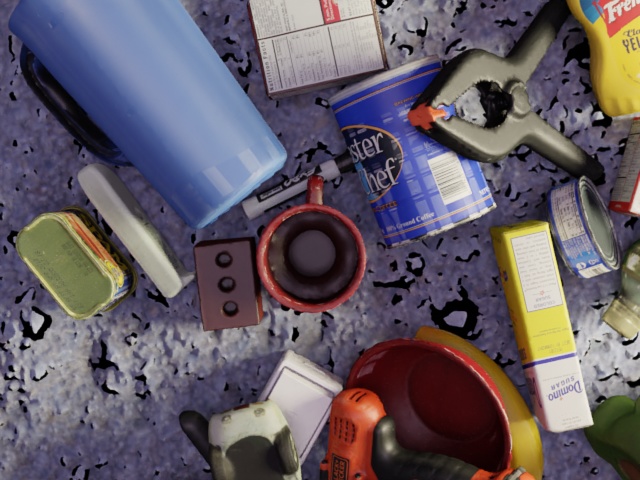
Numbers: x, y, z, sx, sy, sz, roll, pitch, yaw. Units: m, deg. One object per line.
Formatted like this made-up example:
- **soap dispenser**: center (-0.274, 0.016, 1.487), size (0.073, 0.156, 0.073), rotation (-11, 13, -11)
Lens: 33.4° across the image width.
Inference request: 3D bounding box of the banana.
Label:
- **banana**: center (0.154, 0.159, 0.965), size (0.069, 0.037, 0.198), rotation (-24, 92, 4)

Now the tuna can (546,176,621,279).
- **tuna can**: center (0.228, -0.010, 0.925), size (0.034, 0.086, 0.086), rotation (-22, 93, 27)

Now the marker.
- **marker**: center (-0.013, -0.052, 0.967), size (0.121, 0.020, 0.020), rotation (-25, 92, 4)

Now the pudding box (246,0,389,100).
- **pudding box**: center (-0.002, -0.180, 0.949), size (0.113, 0.039, 0.090), rotation (-11, 93, 5)

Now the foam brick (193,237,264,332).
- **foam brick**: center (-0.081, 0.038, 0.959), size (0.053, 0.051, 0.078), rotation (-7, 93, 2)

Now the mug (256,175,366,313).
- **mug**: center (-0.006, 0.001, 0.939), size (0.093, 0.081, 0.117), rotation (0, 94, 2)

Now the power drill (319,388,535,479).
- **power drill**: center (0.084, 0.234, 0.912), size (0.188, 0.057, 0.184), rotation (16, 118, 29)

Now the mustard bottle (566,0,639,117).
- **mustard bottle**: center (0.258, -0.206, 0.898), size (0.096, 0.058, 0.191), rotation (-18, 112, 13)

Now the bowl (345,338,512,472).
- **bowl**: center (0.103, 0.150, 0.937), size (0.162, 0.055, 0.162), rotation (14, 117, 29)

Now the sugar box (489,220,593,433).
- **sugar box**: center (0.191, 0.072, 0.930), size (0.048, 0.093, 0.176), rotation (-11, 93, 3)

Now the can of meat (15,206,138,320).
- **can of meat**: center (-0.216, 0.020, 0.947), size (0.057, 0.084, 0.102), rotation (-39, 91, 4)

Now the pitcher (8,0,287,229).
- **pitcher**: center (-0.148, -0.127, 0.923), size (0.145, 0.149, 0.243), rotation (-39, 95, -11)

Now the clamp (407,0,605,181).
- **clamp**: center (0.158, -0.127, 0.899), size (0.209, 0.036, 0.164), rotation (-6, 88, -36)

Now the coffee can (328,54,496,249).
- **coffee can**: center (0.079, -0.076, 0.920), size (0.103, 0.103, 0.140), rotation (-22, 93, 3)

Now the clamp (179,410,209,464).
- **clamp**: center (-0.082, 0.238, 0.975), size (0.171, 0.039, 0.120), rotation (35, 121, -6)

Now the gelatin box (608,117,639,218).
- **gelatin box**: center (0.285, -0.064, 0.927), size (0.030, 0.073, 0.089), rotation (16, 93, 0)
